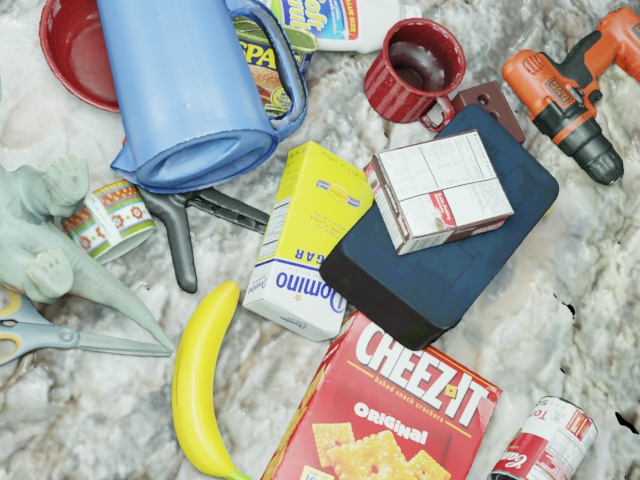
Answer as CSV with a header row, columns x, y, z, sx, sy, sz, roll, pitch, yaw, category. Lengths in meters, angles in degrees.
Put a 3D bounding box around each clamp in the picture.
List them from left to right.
x,y,z,sx,sy,sz,roll,pitch,yaw,category
-0.124,-0.042,1.039,0.120,0.039,0.171,-27,83,-36,clamp

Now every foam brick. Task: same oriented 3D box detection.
x,y,z,sx,sy,sz,roll,pitch,yaw,category
0.177,-0.123,1.161,0.052,0.051,0.078,-20,77,-24,foam brick

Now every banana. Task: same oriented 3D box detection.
x,y,z,sx,sy,sz,roll,pitch,yaw,category
-0.104,0.131,0.982,0.069,0.037,0.198,8,68,-33,banana

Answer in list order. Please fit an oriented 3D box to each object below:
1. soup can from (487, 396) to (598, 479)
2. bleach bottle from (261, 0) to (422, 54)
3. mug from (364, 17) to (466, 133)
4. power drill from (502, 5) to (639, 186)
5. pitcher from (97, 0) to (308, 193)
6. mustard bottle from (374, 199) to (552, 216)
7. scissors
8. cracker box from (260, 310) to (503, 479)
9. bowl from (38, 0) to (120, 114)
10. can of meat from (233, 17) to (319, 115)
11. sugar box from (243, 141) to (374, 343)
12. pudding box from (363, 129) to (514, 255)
x,y,z,sx,sy,sz,roll,pitch,yaw,category
0.217,0.210,1.036,0.068,0.069,0.102,41,63,0,soup can
-0.011,-0.254,1.130,0.250,0.068,0.102,2,105,-19,bleach bottle
0.103,-0.166,1.136,0.093,0.082,0.117,-30,81,-26,mug
0.324,-0.172,1.224,0.187,0.057,0.184,-35,84,-26,power drill
-0.123,-0.177,0.979,0.148,0.145,0.243,-1,69,-48,pitcher
0.154,-0.038,1.116,0.191,0.058,0.096,1,65,-17,mustard bottle
-0.240,0.071,0.968,0.201,0.016,0.096,-5,72,-20,scissors
0.054,0.192,0.987,0.164,0.072,0.213,32,62,-4,cracker box
-0.199,-0.188,1.057,0.162,0.055,0.162,6,70,-18,bowl
-0.062,-0.174,1.076,0.102,0.084,0.057,11,30,-14,can of meat
-0.007,0.001,1.044,0.093,0.048,0.176,28,60,-27,sugar box
0.107,-0.045,0.965,0.113,0.039,0.090,-14,71,-24,pudding box
